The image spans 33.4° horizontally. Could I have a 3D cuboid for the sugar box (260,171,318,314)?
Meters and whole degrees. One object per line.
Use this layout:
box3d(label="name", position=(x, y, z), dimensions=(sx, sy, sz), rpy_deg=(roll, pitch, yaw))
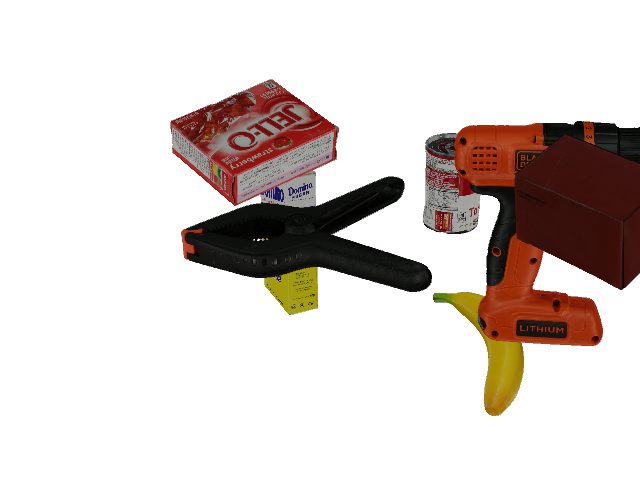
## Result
box3d(label="sugar box", position=(-0.039, -0.010, 1.278), dimensions=(0.048, 0.176, 0.093), rpy_deg=(-13, 25, -19))

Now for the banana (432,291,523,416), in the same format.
box3d(label="banana", position=(0.181, 0.112, 1.144), dimensions=(0.069, 0.037, 0.198), rpy_deg=(-24, 35, 3))

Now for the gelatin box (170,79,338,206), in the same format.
box3d(label="gelatin box", position=(-0.044, -0.068, 0.714), dimensions=(0.089, 0.030, 0.073), rpy_deg=(-27, 50, -29))

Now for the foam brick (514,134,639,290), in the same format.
box3d(label="foam brick", position=(0.159, -0.019, 0.626), dimensions=(0.051, 0.053, 0.078), rpy_deg=(-36, 46, -27))

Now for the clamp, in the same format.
box3d(label="clamp", position=(-0.012, -0.008, 0.923), dimensions=(0.210, 0.036, 0.164), rpy_deg=(0, 31, 3))

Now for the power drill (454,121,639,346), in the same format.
box3d(label="power drill", position=(0.203, -0.008, 0.890), dimensions=(0.184, 0.188, 0.057), rpy_deg=(2, 18, 11))

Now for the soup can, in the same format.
box3d(label="soup can", position=(0.155, -0.066, 1.254), dimensions=(0.068, 0.102, 0.068), rpy_deg=(0, 27, 0))
